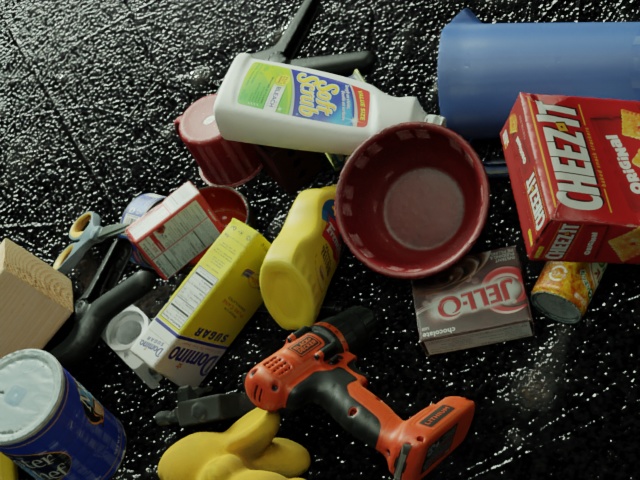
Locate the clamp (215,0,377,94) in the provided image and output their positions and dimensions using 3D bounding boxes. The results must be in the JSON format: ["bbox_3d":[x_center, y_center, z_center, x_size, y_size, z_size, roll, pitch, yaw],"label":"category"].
[{"bbox_3d":[-0.049,-0.229,1.371,0.210,0.036,0.165,-28,49,1],"label":"clamp"}]

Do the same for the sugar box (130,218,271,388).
[{"bbox_3d":[-0.112,0.070,1.121,0.048,0.093,0.176,30,81,31],"label":"sugar box"}]

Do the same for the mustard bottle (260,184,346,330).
[{"bbox_3d":[-0.007,0.001,1.138,0.058,0.096,0.191,-1,37,21],"label":"mustard bottle"}]

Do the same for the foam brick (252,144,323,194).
[{"bbox_3d":[-0.040,-0.102,1.247,0.053,0.078,0.051,-41,54,-10],"label":"foam brick"}]

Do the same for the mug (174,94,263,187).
[{"bbox_3d":[-0.129,-0.125,1.297,0.117,0.081,0.093,19,65,32],"label":"mug"}]

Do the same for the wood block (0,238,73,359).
[{"bbox_3d":[-0.367,0.113,1.159,0.206,0.090,0.090,-50,25,9],"label":"wood block"}]

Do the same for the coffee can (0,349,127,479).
[{"bbox_3d":[-0.274,0.189,1.086,0.103,0.140,0.103,-11,52,14],"label":"coffee can"}]

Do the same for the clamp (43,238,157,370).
[{"bbox_3d":[-0.247,0.073,1.158,0.171,0.039,0.120,-44,25,7],"label":"clamp"}]

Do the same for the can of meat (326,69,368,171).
[{"bbox_3d":[0.032,-0.140,1.259,0.084,0.057,0.102,-30,50,1],"label":"can of meat"}]

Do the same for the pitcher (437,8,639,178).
[{"bbox_3d":[0.252,-0.163,1.150,0.243,0.149,0.145,0,41,19],"label":"pitcher"}]

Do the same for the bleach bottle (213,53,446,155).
[{"bbox_3d":[0.015,-0.142,1.169,0.251,0.068,0.102,10,57,19],"label":"bleach bottle"}]

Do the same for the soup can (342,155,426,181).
[{"bbox_3d":[0.084,-0.074,1.181,0.102,0.068,0.068,17,63,32],"label":"soup can"}]

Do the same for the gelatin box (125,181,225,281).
[{"bbox_3d":[-0.154,-0.009,1.144,0.089,0.073,0.030,-38,49,-6],"label":"gelatin box"}]

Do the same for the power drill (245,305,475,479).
[{"bbox_3d":[0.049,0.141,1.017,0.188,0.057,0.184,28,37,28],"label":"power drill"}]

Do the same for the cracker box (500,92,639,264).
[{"bbox_3d":[0.296,-0.059,1.025,0.213,0.072,0.164,3,52,-10],"label":"cracker box"}]

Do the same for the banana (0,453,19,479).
[{"bbox_3d":[-0.333,0.198,1.172,0.070,0.037,0.197,1,56,23],"label":"banana"}]

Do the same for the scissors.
[{"bbox_3d":[-0.270,0.009,1.242,0.096,0.016,0.202,-58,24,-5],"label":"scissors"}]

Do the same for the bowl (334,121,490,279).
[{"bbox_3d":[0.099,-0.037,1.093,0.162,0.055,0.162,-4,80,21],"label":"bowl"}]

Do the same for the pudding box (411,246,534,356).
[{"bbox_3d":[0.152,0.062,1.071,0.113,0.039,0.090,-14,51,13],"label":"pudding box"}]

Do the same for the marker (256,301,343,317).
[{"bbox_3d":[-0.031,0.072,1.153,0.121,0.020,0.020,3,57,25],"label":"marker"}]

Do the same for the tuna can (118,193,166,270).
[{"bbox_3d":[-0.194,-0.011,1.237,0.034,0.086,0.086,15,62,32],"label":"tuna can"}]
